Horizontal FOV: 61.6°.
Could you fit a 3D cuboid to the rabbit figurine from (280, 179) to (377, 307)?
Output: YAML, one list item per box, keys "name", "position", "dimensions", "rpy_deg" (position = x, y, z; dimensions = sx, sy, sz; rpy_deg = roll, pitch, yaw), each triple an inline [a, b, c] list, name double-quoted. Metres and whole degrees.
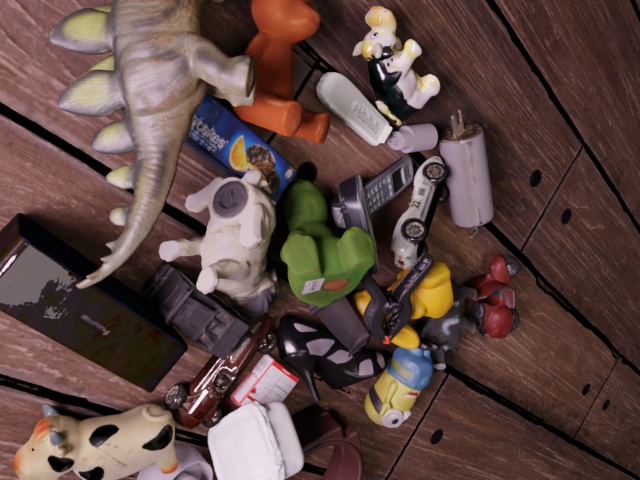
- name: "rabbit figurine"
  position: [-0.002, -0.002, 0.766]
  dimensions: [0.121, 0.170, 0.159]
  rpy_deg: [-13, 151, -8]

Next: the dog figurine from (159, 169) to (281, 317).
- name: "dog figurine"
  position: [-0.092, 0.010, 0.719]
  dimensions: [0.172, 0.121, 0.190]
  rpy_deg: [-46, 152, 4]

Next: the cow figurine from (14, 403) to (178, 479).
- name: "cow figurine"
  position: [-0.287, 0.265, 0.699]
  dimensions: [0.195, 0.086, 0.127]
  rpy_deg: [-7, 116, -30]

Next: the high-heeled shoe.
- name: "high-heeled shoe"
  position: [0.024, 0.179, 0.911]
  dimensions: [0.248, 0.086, 0.145]
  rpy_deg: [-7, 72, -55]

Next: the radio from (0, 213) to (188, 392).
- name: "radio"
  position: [-0.269, 0.071, 0.612]
  dimensions: [0.073, 0.131, 0.229]
  rpy_deg: [-50, 127, -10]

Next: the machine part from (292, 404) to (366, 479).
- name: "machine part"
  position: [-0.023, 0.406, 0.926]
  dimensions: [0.201, 0.087, 0.200]
  rpy_deg: [-23, 117, -28]

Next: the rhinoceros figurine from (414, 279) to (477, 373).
- name: "rhinoceros figurine"
  position: [0.236, 0.163, 1.025]
  dimensions: [0.112, 0.073, 0.190]
  rpy_deg: [-8, 110, -34]

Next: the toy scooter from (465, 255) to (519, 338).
- name: "toy scooter"
  position: [0.337, 0.124, 1.081]
  dimensions: [0.135, 0.075, 0.183]
  rpy_deg: [-14, 111, -29]

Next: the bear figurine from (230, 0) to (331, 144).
- name: "bear figurine"
  position: [-0.038, -0.234, 0.672]
  dimensions: [0.120, 0.132, 0.195]
  rpy_deg: [0, 113, -65]

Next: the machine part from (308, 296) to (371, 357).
- name: "machine part"
  position: [0.032, 0.118, 0.860]
  dimensions: [0.084, 0.039, 0.138]
  rpy_deg: [-32, 98, -2]

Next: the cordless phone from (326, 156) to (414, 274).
- name: "cordless phone"
  position: [0.094, -0.046, 0.858]
  dimensions: [0.184, 0.089, 0.146]
  rpy_deg: [-36, 124, -35]

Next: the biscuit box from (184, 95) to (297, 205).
- name: "biscuit box"
  position: [-0.123, -0.126, 0.686]
  dimensions: [0.202, 0.063, 0.059]
  rpy_deg: [38, 82, -37]

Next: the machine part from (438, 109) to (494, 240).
- name: "machine part"
  position: [0.259, -0.111, 0.943]
  dimensions: [0.079, 0.079, 0.242]
  rpy_deg: [-31, 120, -22]

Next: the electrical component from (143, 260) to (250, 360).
- name: "electrical component"
  position: [-0.157, 0.096, 0.708]
  dimensions: [0.058, 0.115, 0.134]
  rpy_deg: [-51, 125, -6]

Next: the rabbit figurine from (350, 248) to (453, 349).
- name: "rabbit figurine"
  position: [0.133, 0.105, 0.929]
  dimensions: [0.173, 0.122, 0.162]
  rpy_deg: [-20, 127, -12]

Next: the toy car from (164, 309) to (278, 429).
- name: "toy car"
  position: [-0.140, 0.190, 0.793]
  dimensions: [0.202, 0.053, 0.089]
  rpy_deg: [-50, 123, -8]

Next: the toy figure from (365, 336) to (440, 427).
- name: "toy figure"
  position: [0.150, 0.258, 0.984]
  dimensions: [0.082, 0.089, 0.180]
  rpy_deg: [23, 95, -20]

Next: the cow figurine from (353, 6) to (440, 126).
- name: "cow figurine"
  position: [0.101, -0.253, 0.794]
  dimensions: [0.098, 0.068, 0.167]
  rpy_deg: [-47, 125, -4]

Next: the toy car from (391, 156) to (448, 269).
- name: "toy car"
  position: [0.166, -0.047, 0.884]
  dimensions: [0.073, 0.056, 0.202]
  rpy_deg: [66, 42, -57]

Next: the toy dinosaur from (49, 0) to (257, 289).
- name: "toy dinosaur"
  position: [-0.163, -0.184, 0.559]
  dimensions: [0.199, 0.105, 0.471]
  rpy_deg: [2, 79, -3]
